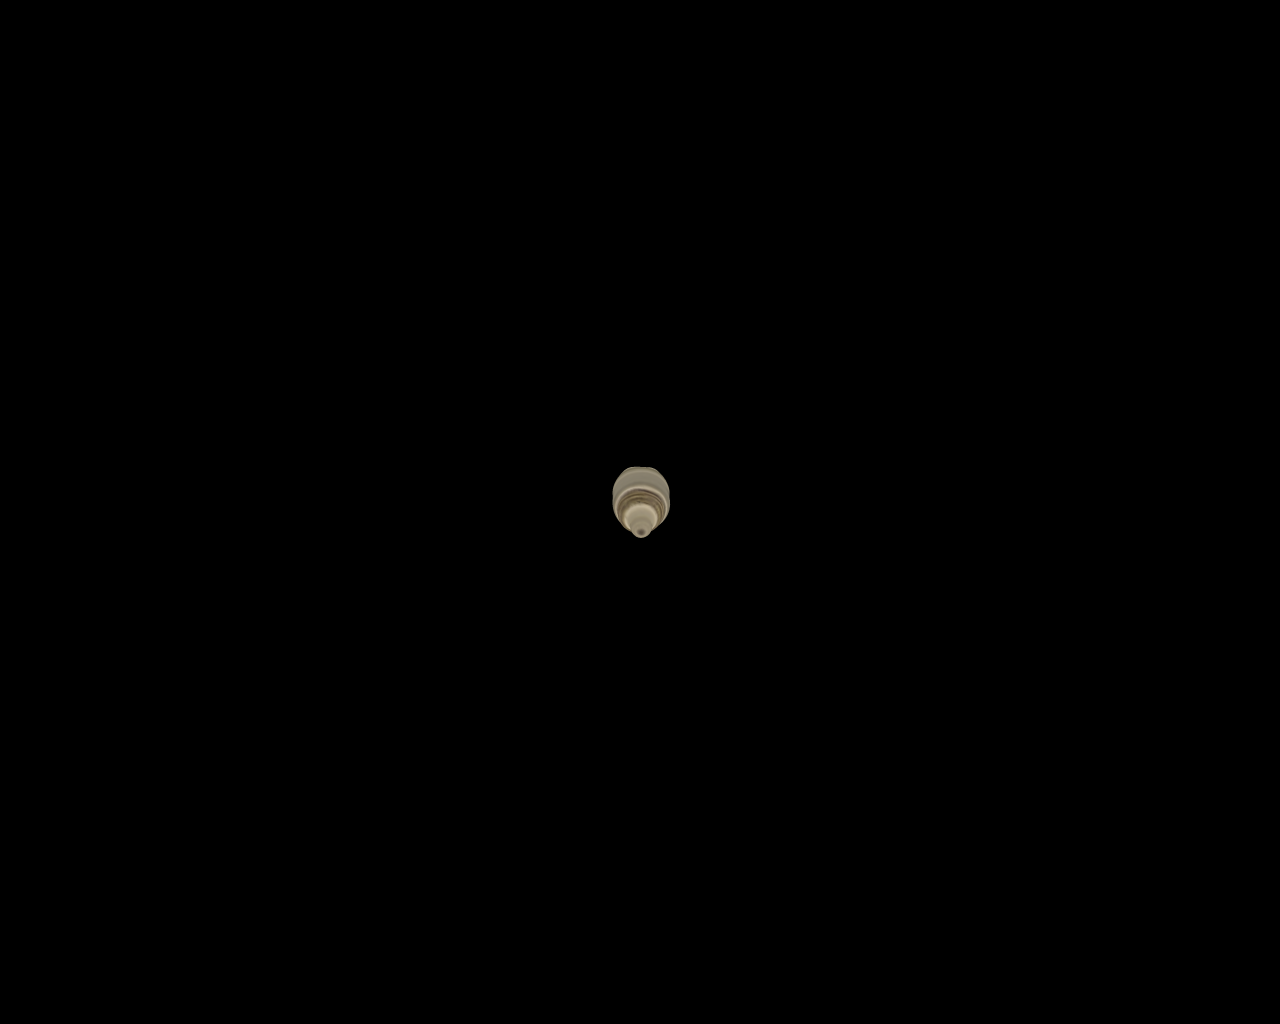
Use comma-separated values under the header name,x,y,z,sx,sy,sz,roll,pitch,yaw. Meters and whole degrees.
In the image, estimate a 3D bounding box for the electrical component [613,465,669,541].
name,x,y,z,sx,sy,sz,roll,pitch,yaw
electrical component,0.001,-0.003,0.650,0.035,0.035,0.061,0,29,0
